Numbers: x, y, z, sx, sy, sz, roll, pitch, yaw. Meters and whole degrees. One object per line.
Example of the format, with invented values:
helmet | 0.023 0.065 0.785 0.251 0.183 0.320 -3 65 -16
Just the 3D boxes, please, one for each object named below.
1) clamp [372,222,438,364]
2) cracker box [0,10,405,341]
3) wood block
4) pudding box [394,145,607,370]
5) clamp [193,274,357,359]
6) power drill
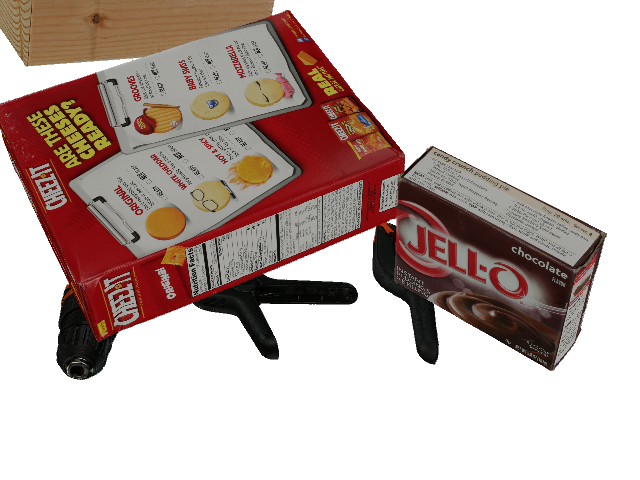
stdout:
clamp | 0.112 0.041 1.006 0.120 0.039 0.171 -6 45 -27
cracker box | -0.077 -0.049 0.689 0.213 0.164 0.072 -23 -36 -16
wood block | -0.145 -0.206 0.853 0.205 0.091 0.090 -11 43 -31
pudding box | 0.095 0.010 0.594 0.114 0.090 0.039 28 57 24
clamp | -0.084 0.066 1.202 0.210 0.036 0.164 15 29 24
power drill | -0.160 0.002 0.876 0.057 0.188 0.184 25 29 -19
